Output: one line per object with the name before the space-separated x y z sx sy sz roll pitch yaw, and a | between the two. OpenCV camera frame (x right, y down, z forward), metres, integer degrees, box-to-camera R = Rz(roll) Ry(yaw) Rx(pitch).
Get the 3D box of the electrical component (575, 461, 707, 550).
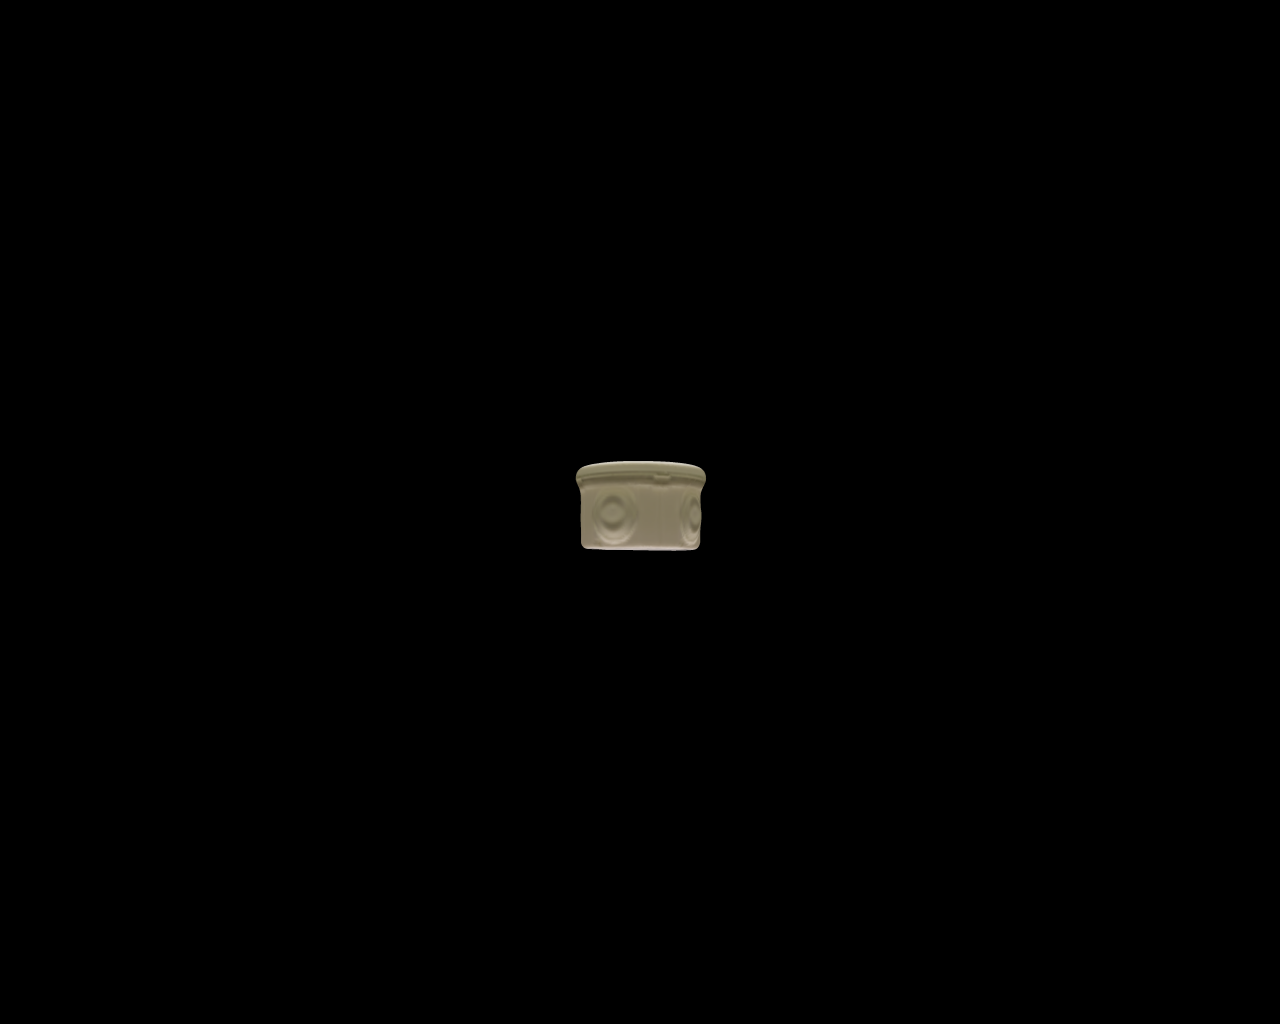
electrical component | 0.001 -0.003 0.650 0.080 0.051 0.080 0 -3 0
